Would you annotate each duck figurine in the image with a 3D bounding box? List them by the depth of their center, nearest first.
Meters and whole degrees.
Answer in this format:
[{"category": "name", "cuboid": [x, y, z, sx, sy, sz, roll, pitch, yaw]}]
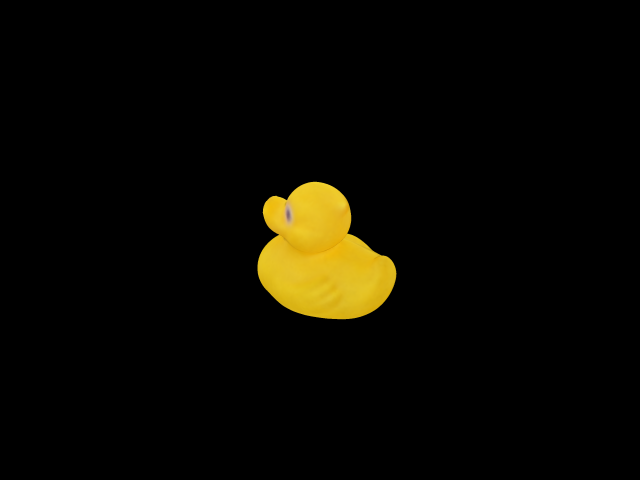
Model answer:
[{"category": "duck figurine", "cuboid": [0.004, 0.001, 0.400, 0.104, 0.086, 0.078, 18, 44, 19]}]
